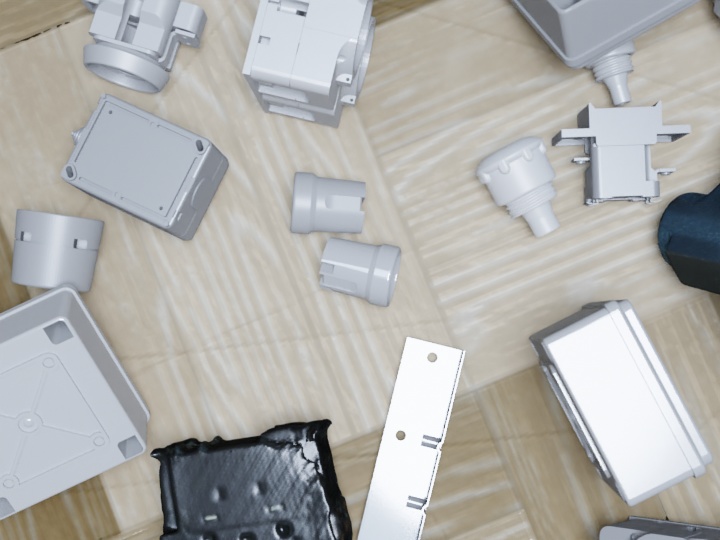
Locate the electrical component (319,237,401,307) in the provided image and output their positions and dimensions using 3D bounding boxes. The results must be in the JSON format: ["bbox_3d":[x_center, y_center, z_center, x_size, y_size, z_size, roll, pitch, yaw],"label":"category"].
[{"bbox_3d":[0.000,0.000,0.695,0.046,0.040,0.040,12,87,8],"label":"electrical component"}]

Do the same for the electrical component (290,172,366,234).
[{"bbox_3d":[-0.021,-0.042,0.698,0.046,0.040,0.040,4,86,-4],"label":"electrical component"}]

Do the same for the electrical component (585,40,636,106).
[{"bbox_3d":[0.163,-0.138,0.701,0.035,0.035,0.061,-16,89,1],"label":"electrical component"}]

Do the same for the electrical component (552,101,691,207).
[{"bbox_3d":[0.167,-0.074,0.693,0.081,0.042,0.063,-2,88,2],"label":"electrical component"}]

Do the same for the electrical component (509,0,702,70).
[{"bbox_3d":[0.148,-0.197,0.672,0.109,0.056,0.108,-29,54,0],"label":"electrical component"}]

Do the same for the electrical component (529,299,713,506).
[{"bbox_3d":[0.153,0.076,0.650,0.056,0.109,0.108,-27,86,3],"label":"electrical component"}]

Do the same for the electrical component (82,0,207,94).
[{"bbox_3d":[-0.146,-0.151,0.701,0.078,0.058,0.057,17,84,2],"label":"electrical component"}]

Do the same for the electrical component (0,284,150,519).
[{"bbox_3d":[-0.202,0.081,0.666,0.109,0.056,0.108,-25,115,0],"label":"electrical component"}]

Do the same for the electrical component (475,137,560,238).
[{"bbox_3d":[0.107,-0.052,0.693,0.048,0.048,0.062,-28,92,0],"label":"electrical component"}]

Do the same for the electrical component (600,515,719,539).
[{"bbox_3d":[0.232,0.208,0.615,0.186,0.060,0.105,0,85,36],"label":"electrical component"}]

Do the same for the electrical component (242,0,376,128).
[{"bbox_3d":[-0.015,-0.192,0.675,0.060,0.105,0.186,14,87,3],"label":"electrical component"}]

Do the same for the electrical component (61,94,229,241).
[{"bbox_3d":[-0.142,-0.067,0.696,0.096,0.061,0.061,25,85,10],"label":"electrical component"}]

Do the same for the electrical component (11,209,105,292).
[{"bbox_3d":[-0.196,-0.012,0.694,0.055,0.055,0.047,8,90,2],"label":"electrical component"}]

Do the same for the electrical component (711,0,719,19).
[{"bbox_3d":[0.251,-0.192,0.676,0.061,0.096,0.061,-24,56,0],"label":"electrical component"}]
